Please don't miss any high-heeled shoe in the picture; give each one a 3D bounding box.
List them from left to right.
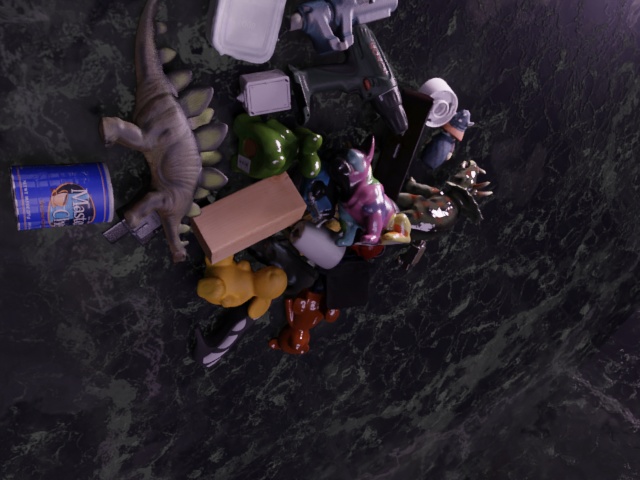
[{"bbox_3d":[-0.182,0.203,1.237,0.249,0.086,0.145,-25,134,-14],"label":"high-heeled shoe"}]

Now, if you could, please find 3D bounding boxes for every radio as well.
[{"bbox_3d":[0.168,-0.208,1.156,0.073,0.131,0.229,19,112,-1],"label":"radio"}]

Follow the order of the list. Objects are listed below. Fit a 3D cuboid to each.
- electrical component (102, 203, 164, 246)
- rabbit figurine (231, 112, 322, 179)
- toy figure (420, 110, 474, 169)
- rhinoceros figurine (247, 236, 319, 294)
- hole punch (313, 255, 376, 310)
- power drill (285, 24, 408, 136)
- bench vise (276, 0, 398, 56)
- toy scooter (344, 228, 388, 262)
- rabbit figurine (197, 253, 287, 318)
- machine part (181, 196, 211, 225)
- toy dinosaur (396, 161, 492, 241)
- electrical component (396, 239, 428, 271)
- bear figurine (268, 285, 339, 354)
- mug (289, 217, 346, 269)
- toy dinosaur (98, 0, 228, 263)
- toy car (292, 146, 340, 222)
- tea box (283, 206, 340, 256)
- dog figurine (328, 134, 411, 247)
[{"bbox_3d":[-0.341,-0.030,0.990,0.119,0.048,0.074,-35,132,-12],"label":"electrical component"},{"bbox_3d":[-0.062,-0.183,1.026,0.170,0.159,0.121,-20,120,-43],"label":"rabbit figurine"},{"bbox_3d":[0.301,-0.242,1.282,0.064,0.058,0.154,33,101,-21],"label":"toy figure"},{"bbox_3d":[-0.092,0.040,1.152,0.190,0.112,0.073,39,65,-9],"label":"rhinoceros figurine"},{"bbox_3d":[0.048,0.087,1.237,0.142,0.092,0.115,-3,111,-20],"label":"hole punch"},{"bbox_3d":[0.049,-0.282,1.019,0.207,0.086,0.231,-20,100,-6],"label":"power drill"},{"bbox_3d":[0.021,-0.449,0.917,0.224,0.129,0.240,-20,109,-11],"label":"bench vise"},{"bbox_3d":[0.074,0.021,1.295,0.184,0.075,0.135,-41,133,1],"label":"toy scooter"},{"bbox_3d":[-0.149,0.097,1.116,0.173,0.122,0.162,-4,139,10],"label":"rabbit figurine"},{"bbox_3d":[-0.262,-0.092,1.010,0.084,0.039,0.138,-31,134,-7],"label":"machine part"},{"bbox_3d":[0.248,-0.061,1.249,0.405,0.192,0.131,-32,127,-39],"label":"toy dinosaur"},{"bbox_3d":[0.247,0.030,1.442,0.078,0.045,0.102,-20,138,-60],"label":"electrical component"},{"bbox_3d":[-0.047,0.209,1.305,0.120,0.132,0.195,19,104,-15],"label":"bear figurine"},{"bbox_3d":[-0.002,-0.003,1.124,0.107,0.081,0.109,25,112,-33],"label":"mug"},{"bbox_3d":[-0.261,-0.176,0.895,0.198,0.105,0.470,-16,116,-21],"label":"toy dinosaur"},{"bbox_3d":[-0.006,-0.115,1.120,0.162,0.103,0.109,-65,144,-33],"label":"toy car"},{"bbox_3d":[0.001,-0.053,1.196,0.170,0.068,0.098,-29,132,-16],"label":"tea box"},{"bbox_3d":[0.099,-0.096,1.083,0.191,0.109,0.219,-1,90,-37],"label":"dog figurine"}]
